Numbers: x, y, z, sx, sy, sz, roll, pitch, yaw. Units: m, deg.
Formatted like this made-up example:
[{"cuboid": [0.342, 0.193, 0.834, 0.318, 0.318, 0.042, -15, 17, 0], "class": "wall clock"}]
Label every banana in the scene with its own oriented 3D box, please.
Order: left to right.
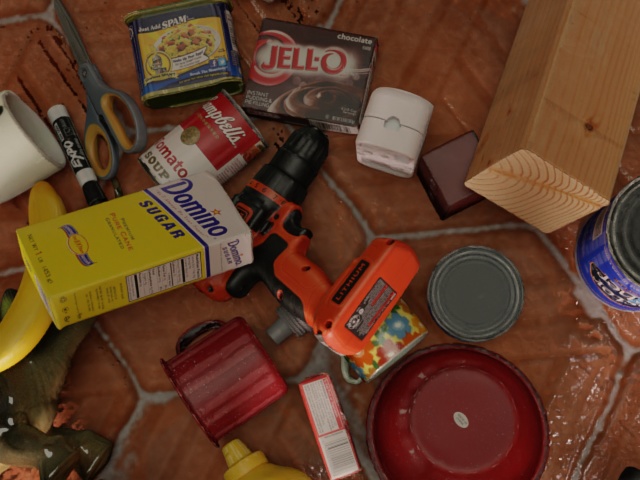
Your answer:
[{"cuboid": [-0.253, 0.035, 0.925, 0.070, 0.037, 0.197, 13, 63, 9], "class": "banana"}]

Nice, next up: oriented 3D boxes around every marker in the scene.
[{"cuboid": [-0.225, -0.076, 0.992, 0.020, 0.020, 0.121, -29, 65, -1], "class": "marker"}]

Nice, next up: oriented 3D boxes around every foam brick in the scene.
[{"cuboid": [0.122, -0.056, 0.952, 0.051, 0.078, 0.053, -26, 81, -2], "class": "foam brick"}]

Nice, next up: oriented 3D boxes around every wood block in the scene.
[{"cuboid": [0.209, -0.124, 0.909, 0.090, 0.090, 0.206, 29, 64, -14], "class": "wood block"}]

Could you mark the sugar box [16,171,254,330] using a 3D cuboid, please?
[{"cuboid": [-0.154, 0.005, 0.895, 0.176, 0.048, 0.093, -22, 49, -19], "class": "sugar box"}]

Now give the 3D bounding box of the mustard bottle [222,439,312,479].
[{"cuboid": [-0.027, 0.255, 0.915, 0.096, 0.058, 0.192, -45, 70, 29], "class": "mustard bottle"}]

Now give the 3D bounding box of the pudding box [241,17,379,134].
[{"cuboid": [-0.009, -0.152, 0.995, 0.113, 0.039, 0.090, 12, 81, 5], "class": "pudding box"}]

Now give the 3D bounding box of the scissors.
[{"cuboid": [-0.222, -0.137, 1.011, 0.202, 0.016, 0.096, 49, 125, 32], "class": "scissors"}]

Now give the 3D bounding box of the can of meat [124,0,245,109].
[{"cuboid": [-0.125, -0.174, 0.998, 0.102, 0.057, 0.084, -11, 83, 3], "class": "can of meat"}]

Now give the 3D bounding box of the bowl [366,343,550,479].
[{"cuboid": [0.120, 0.159, 0.914, 0.162, 0.055, 0.162, -1, 68, 1], "class": "bowl"}]

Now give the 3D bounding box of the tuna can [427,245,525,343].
[{"cuboid": [0.138, 0.049, 0.957, 0.086, 0.034, 0.086, -1, 81, 4], "class": "tuna can"}]

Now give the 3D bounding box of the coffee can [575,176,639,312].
[{"cuboid": [0.279, 0.004, 0.900, 0.103, 0.140, 0.103, -1, 81, 3], "class": "coffee can"}]

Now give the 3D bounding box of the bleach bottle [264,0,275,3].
[{"cuboid": [-0.124, -0.274, 1.011, 0.251, 0.068, 0.102, 17, 84, 4], "class": "bleach bottle"}]

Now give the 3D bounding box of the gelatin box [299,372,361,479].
[{"cuboid": [0.010, 0.161, 0.930, 0.030, 0.073, 0.089, -19, 80, -1], "class": "gelatin box"}]

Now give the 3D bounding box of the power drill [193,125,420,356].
[{"cuboid": [-0.006, 0.001, 0.926, 0.188, 0.057, 0.184, 31, 85, 40], "class": "power drill"}]

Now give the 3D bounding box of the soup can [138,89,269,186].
[{"cuboid": [-0.107, -0.081, 0.977, 0.102, 0.068, 0.068, -39, 81, -2], "class": "soup can"}]

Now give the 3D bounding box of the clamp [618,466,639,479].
[{"cuboid": [0.253, 0.277, 0.876, 0.036, 0.164, 0.210, 30, 92, 47], "class": "clamp"}]

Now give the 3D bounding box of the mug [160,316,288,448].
[{"cuboid": [-0.087, 0.114, 0.943, 0.081, 0.093, 0.117, -33, 44, -7], "class": "mug"}]
